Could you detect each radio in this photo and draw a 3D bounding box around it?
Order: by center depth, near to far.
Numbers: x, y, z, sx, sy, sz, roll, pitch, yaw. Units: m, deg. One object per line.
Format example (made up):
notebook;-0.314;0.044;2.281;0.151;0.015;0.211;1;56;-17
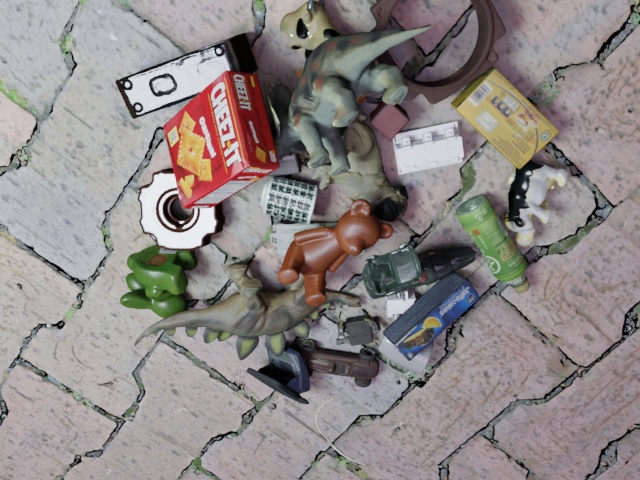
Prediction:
radio;-0.234;-0.290;0.948;0.230;0.131;0.073;-17;112;10

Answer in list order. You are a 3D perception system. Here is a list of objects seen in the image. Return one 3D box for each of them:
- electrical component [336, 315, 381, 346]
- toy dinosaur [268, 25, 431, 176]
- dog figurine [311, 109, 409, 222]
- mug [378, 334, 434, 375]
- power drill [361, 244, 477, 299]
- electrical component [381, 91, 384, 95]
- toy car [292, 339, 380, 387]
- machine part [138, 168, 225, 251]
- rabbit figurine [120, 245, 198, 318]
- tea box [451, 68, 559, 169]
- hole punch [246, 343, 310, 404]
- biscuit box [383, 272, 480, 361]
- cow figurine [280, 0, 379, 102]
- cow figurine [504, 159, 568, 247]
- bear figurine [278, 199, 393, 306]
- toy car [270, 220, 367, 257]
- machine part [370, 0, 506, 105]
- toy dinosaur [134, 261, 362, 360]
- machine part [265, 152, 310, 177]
electrical component;0.083;0.198;1.179;0.102;0.045;0.078;-5;111;5
toy dinosaur;0.013;-0.234;0.843;0.404;0.131;0.192;-45;67;43
dog figurine;0.103;-0.136;1.023;0.190;0.121;0.172;20;116;-20
mug;0.181;0.243;1.181;0.107;0.081;0.109;25;125;4
power drill;0.180;0.053;1.041;0.232;0.207;0.086;-20;83;20
electrical component;0.086;-0.298;0.984;0.063;0.021;0.094;-31;105;16
toy car;0.034;0.280;1.214;0.202;0.053;0.089;9;116;-2
machine part;-0.276;-0.061;1.071;0.179;0.056;0.179;1;101;4
rabbit figurine;-0.337;0.106;1.130;0.159;0.121;0.170;-3;127;-2
tea box;0.334;-0.222;0.977;0.169;0.068;0.098;40;109;-14
hole punch;-0.082;0.292;1.194;0.142;0.092;0.115;9;149;38
biscuit box;0.229;0.153;1.105;0.203;0.063;0.059;-41;116;-4
cow figurine;0.014;-0.332;0.931;0.195;0.085;0.127;34;121;7
cow figurine;0.396;-0.072;1.036;0.098;0.068;0.167;18;109;2
bear figurine;0.032;0.021;0.995;0.196;0.132;0.120;-23;130;29
toy car;-0.002;-0.003;1.094;0.202;0.056;0.073;-1;113;3
machine part;0.196;-0.353;0.922;0.201;0.087;0.200;-32;108;17
toy dinosaur;-0.143;0.152;1.117;0.472;0.105;0.198;0;116;-11
machine part;-0.123;-0.157;1.027;0.243;0.079;0.079;-5;112;5
